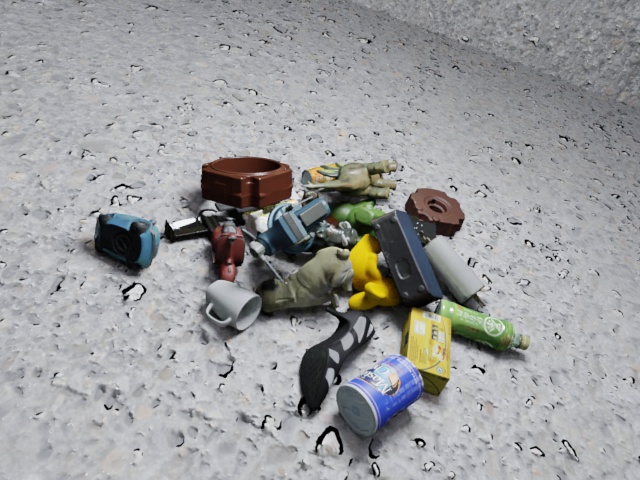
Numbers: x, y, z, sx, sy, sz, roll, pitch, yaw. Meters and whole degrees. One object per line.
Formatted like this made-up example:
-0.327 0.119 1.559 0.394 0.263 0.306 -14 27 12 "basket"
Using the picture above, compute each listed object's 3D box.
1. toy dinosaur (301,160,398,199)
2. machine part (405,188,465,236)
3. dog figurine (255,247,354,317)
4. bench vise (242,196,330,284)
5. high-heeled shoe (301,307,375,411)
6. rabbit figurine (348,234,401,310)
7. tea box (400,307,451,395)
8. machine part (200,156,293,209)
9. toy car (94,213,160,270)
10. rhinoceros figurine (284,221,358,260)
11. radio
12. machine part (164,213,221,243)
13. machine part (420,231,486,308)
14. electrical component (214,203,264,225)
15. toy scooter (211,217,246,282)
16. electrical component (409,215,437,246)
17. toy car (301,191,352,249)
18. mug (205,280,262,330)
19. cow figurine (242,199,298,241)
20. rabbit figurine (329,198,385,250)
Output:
0.095 -0.163 1.463 0.199 0.105 0.471 1 7 19 "toy dinosaur"
0.339 -0.085 1.580 0.179 0.056 0.179 11 40 -9 "machine part"
-0.037 0.086 1.169 0.190 0.172 0.121 -5 38 -33 "dog figurine"
-0.090 -0.004 1.191 0.129 0.240 0.224 48 55 -10 "bench vise"
0.045 0.250 1.110 0.145 0.086 0.249 35 53 -29 "high-heeled shoe"
0.126 0.093 1.262 0.173 0.122 0.162 41 35 -2 "rabbit figurine"
0.228 0.238 1.165 0.098 0.068 0.170 18 41 2 "tea box"
-0.186 -0.152 1.364 0.201 0.087 0.201 16 23 31 "machine part"
-0.417 -0.005 1.197 0.162 0.109 0.103 17 16 17 "toy car"
-0.003 -0.004 1.300 0.191 0.111 0.073 2 38 17 "rhinoceros figurine"
0.203 0.044 1.259 0.131 0.073 0.229 9 56 -65 "radio"
-0.304 -0.028 1.299 0.139 0.039 0.084 -8 52 -29 "machine part"
0.331 0.074 1.353 0.079 0.079 0.243 -26 70 -39 "machine part"
-0.211 -0.077 1.379 0.119 0.047 0.075 -15 49 -32 "electrical component"
-0.207 0.011 1.215 0.075 0.135 0.184 3 41 -14 "toy scooter"
0.252 -0.011 1.464 0.134 0.058 0.115 13 38 -6 "electrical component"
0.007 -0.046 1.390 0.053 0.089 0.202 -23 54 -33 "toy car"
-0.196 0.137 1.127 0.107 0.080 0.109 27 46 27 "mug"
-0.111 -0.046 1.357 0.167 0.098 0.068 -23 14 -41 "cow figurine"
0.099 -0.062 1.427 0.170 0.121 0.159 25 35 32 "rabbit figurine"
